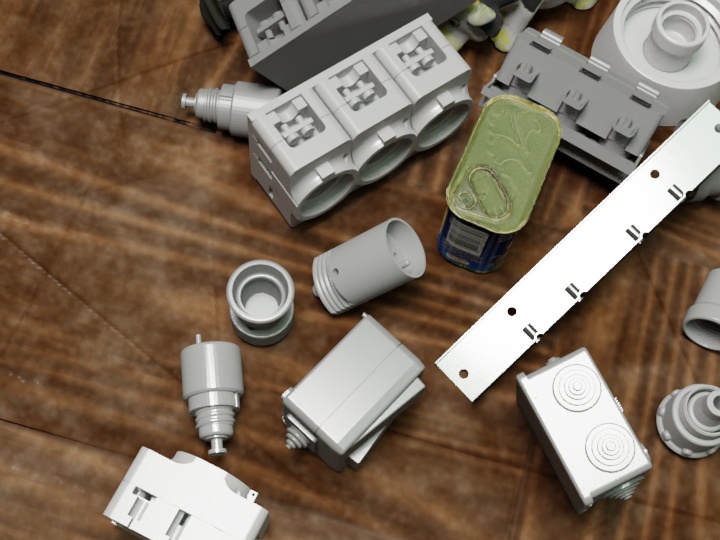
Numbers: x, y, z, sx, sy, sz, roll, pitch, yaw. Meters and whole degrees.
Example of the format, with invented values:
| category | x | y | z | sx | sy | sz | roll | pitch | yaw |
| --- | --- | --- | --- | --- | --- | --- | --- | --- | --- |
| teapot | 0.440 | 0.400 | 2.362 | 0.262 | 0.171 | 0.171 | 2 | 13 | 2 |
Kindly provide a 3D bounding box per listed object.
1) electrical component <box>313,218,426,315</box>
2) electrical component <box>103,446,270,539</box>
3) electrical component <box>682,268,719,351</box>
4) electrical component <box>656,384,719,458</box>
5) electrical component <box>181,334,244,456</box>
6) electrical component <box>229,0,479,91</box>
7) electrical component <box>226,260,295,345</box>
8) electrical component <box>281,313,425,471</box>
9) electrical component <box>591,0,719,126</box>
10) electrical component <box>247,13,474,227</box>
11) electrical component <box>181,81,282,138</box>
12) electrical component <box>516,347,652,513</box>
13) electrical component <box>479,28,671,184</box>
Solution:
| category | x | y | z | sx | sy | sz | roll | pitch | yaw |
| --- | --- | --- | --- | --- | --- | --- | --- | --- | --- |
| electrical component | 0.000 | 0.000 | 0.736 | 0.081 | 0.043 | 0.043 | -26 | 65 | 33 |
| electrical component | -0.105 | 0.152 | 0.676 | 0.089 | 0.050 | 0.055 | 26 | 69 | 7 |
| electrical component | 0.253 | 0.027 | 0.755 | 0.040 | 0.040 | 0.046 | 28 | 64 | 7 |
| electrical component | 0.228 | 0.096 | 0.713 | 0.048 | 0.062 | 0.048 | 1 | 68 | -3 |
| electrical component | -0.097 | 0.083 | 0.709 | 0.040 | 0.040 | 0.078 | -5 | 69 | -6 |
| electrical component | -0.006 | -0.193 | 0.765 | 0.150 | 0.089 | 0.061 | -29 | 69 | 18 |
| electrical component | -0.067 | 0.023 | 0.727 | 0.045 | 0.055 | 0.045 | 1 | 68 | -3 |
| electrical component | -0.007 | 0.088 | 0.701 | 0.061 | 0.061 | 0.096 | 42 | 72 | 12 |
| electrical component | 0.237 | -0.171 | 0.820 | 0.108 | 0.060 | 0.108 | 1 | 68 | -3 |
| electrical component | 0.001 | -0.101 | 0.762 | 0.150 | 0.089 | 0.061 | -32 | 74 | -15 |
| electrical component | -0.091 | -0.118 | 0.789 | 0.078 | 0.040 | 0.040 | 8 | 68 | 0 |
| electrical component | 0.141 | 0.103 | 0.686 | 0.048 | 0.099 | 0.099 | -27 | 72 | 0 |
| electrical component | 0.159 | -0.123 | 0.788 | 0.121 | 0.063 | 0.079 | 31 | 30 | 9 |
